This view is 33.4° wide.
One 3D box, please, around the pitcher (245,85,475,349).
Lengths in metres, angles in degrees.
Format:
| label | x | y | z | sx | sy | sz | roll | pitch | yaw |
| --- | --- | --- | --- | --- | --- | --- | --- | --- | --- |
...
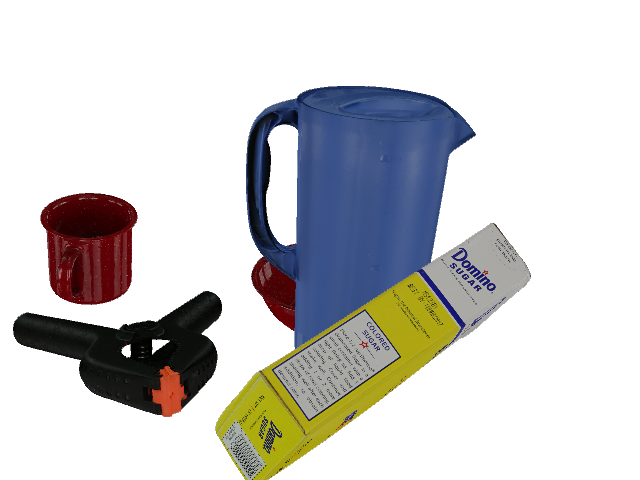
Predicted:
| label | x | y | z | sx | sy | sz | roll | pitch | yaw |
| --- | --- | --- | --- | --- | --- | --- | --- | --- | --- |
| pitcher | 0.028 | -0.008 | 0.917 | 0.149 | 0.243 | 0.144 | 22 | 25 | 40 |

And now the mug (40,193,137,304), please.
| label | x | y | z | sx | sy | sz | roll | pitch | yaw |
| --- | --- | --- | --- | --- | --- | --- | --- | --- | --- |
| mug | -0.230 | 0.016 | 1.050 | 0.093 | 0.081 | 0.117 | 8 | 31 | 4 |

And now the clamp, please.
| label | x | y | z | sx | sy | sz | roll | pitch | yaw |
| --- | --- | --- | --- | --- | --- | --- | --- | --- | --- |
| clamp | -0.122 | 0.076 | 0.775 | 0.164 | 0.036 | 0.210 | -9 | 14 | -25 |

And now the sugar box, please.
| label | x | y | z | sx | sy | sz | roll | pitch | yaw |
| --- | --- | --- | --- | --- | --- | --- | --- | --- | --- |
| sugar box | 0.031 | 0.062 | 0.585 | 0.175 | 0.048 | 0.093 | -28 | -14 | -31 |

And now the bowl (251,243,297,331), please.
| label | x | y | z | sx | sy | sz | roll | pitch | yaw |
| --- | --- | --- | --- | --- | --- | --- | --- | --- | --- |
| bowl | 0.005 | 0.061 | 1.170 | 0.162 | 0.055 | 0.162 | 1 | 28 | -1 |
